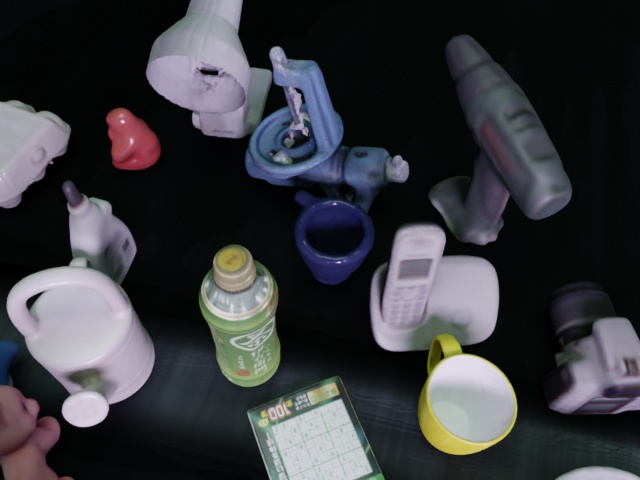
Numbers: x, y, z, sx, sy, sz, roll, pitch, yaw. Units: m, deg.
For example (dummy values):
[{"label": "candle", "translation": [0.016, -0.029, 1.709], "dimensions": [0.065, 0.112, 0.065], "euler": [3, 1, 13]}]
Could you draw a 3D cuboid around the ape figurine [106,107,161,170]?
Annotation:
[{"label": "ape figurine", "translation": [-0.255, -0.139, 0.759], "dimensions": [0.076, 0.092, 0.078], "euler": [17, 58, 8]}]

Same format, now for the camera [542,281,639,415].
[{"label": "camera", "translation": [0.318, 0.112, 0.628], "dimensions": [0.143, 0.101, 0.136], "euler": [-1, 58, -4]}]

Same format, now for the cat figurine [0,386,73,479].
[{"label": "cat figurine", "translation": [-0.289, 0.191, 0.532], "dimensions": [0.067, 0.118, 0.127], "euler": [-25, 62, -17]}]

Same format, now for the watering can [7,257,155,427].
[{"label": "watering can", "translation": [-0.226, 0.090, 0.555], "dimensions": [0.101, 0.194, 0.172], "euler": [-33, 65, -21]}]

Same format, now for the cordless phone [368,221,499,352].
[{"label": "cordless phone", "translation": [0.129, 0.044, 0.610], "dimensions": [0.147, 0.185, 0.094], "euler": [-6, 58, -7]}]

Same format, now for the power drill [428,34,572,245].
[{"label": "power drill", "translation": [0.198, -0.099, 0.691], "dimensions": [0.076, 0.208, 0.229], "euler": [-21, 61, -15]}]

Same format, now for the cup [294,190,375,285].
[{"label": "cup", "translation": [0.006, 0.002, 0.683], "dimensions": [0.092, 0.095, 0.117], "euler": [-32, 65, -21]}]

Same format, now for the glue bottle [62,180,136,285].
[{"label": "glue bottle", "translation": [-0.248, -0.009, 0.629], "dimensions": [0.037, 0.173, 0.078], "euler": [14, 58, 6]}]

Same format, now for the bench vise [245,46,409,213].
[{"label": "bench vise", "translation": [0.007, -0.135, 0.696], "dimensions": [0.207, 0.220, 0.121], "euler": [2, 57, -2]}]

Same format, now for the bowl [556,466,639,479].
[{"label": "bowl", "translation": [0.258, 0.300, 0.520], "dimensions": [0.167, 0.075, 0.167], "euler": [2, 58, -2]}]

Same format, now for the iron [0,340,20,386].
[{"label": "iron", "translation": [-0.404, 0.178, 0.520], "dimensions": [0.118, 0.141, 0.258], "euler": [18, 58, 8]}]

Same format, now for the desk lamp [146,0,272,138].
[{"label": "desk lamp", "translation": [-0.136, -0.232, 0.753], "dimensions": [0.118, 0.213, 0.203], "euler": [8, 57, 2]}]

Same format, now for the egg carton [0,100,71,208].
[{"label": "egg carton", "translation": [-0.404, -0.114, 0.748], "dimensions": [0.107, 0.069, 0.150], "euler": [20, 59, 9]}]
